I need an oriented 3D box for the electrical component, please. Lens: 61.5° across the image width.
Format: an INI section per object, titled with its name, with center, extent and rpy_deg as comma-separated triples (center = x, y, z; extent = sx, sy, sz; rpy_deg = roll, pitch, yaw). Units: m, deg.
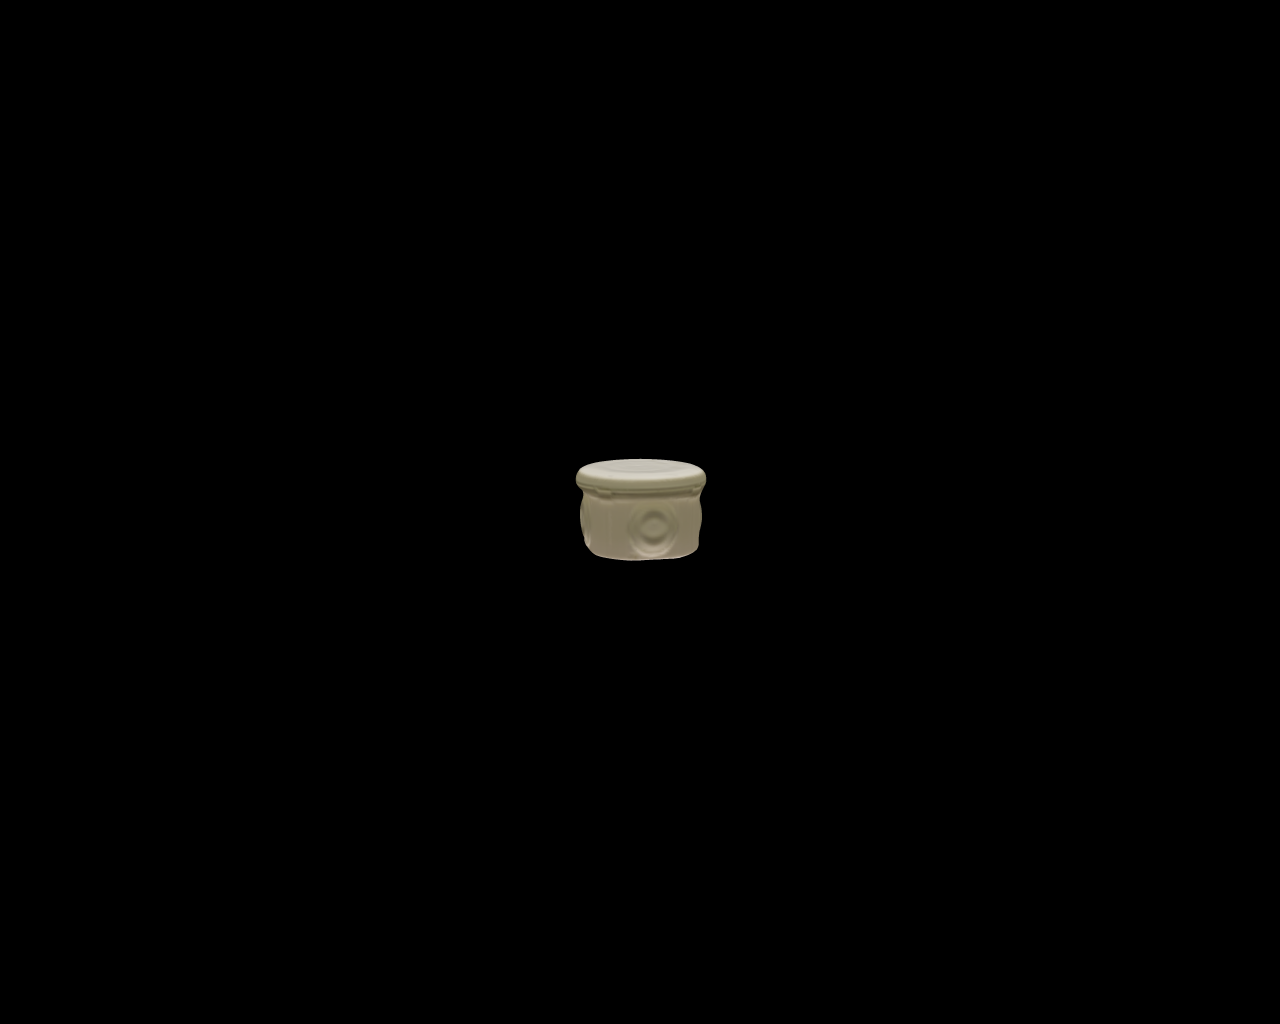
[electrical component]
center = 0.001, -0.003, 0.650
extent = 0.080, 0.051, 0.080
rpy_deg = 0, 11, 0
